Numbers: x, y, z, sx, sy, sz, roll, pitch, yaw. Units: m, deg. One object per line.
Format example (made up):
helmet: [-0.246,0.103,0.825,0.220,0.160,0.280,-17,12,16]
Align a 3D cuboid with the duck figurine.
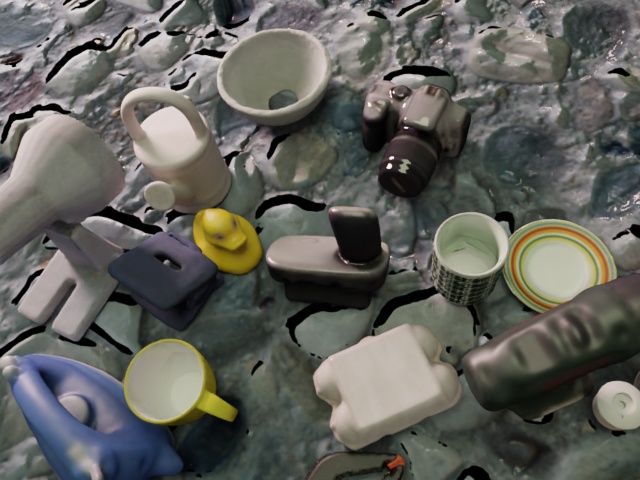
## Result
duck figurine: [-0.126,-0.011,0.734,0.104,0.086,0.077,38,73,23]

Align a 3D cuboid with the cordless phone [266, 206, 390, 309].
cordless phone: [0.006,0.002,0.655,0.147,0.185,0.094,1,63,8]

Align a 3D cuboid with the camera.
camera: [0.114,-0.136,0.761,0.143,0.101,0.137,20,67,16]

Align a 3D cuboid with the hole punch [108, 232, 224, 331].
hole punch: [-0.190,0.040,0.712,0.108,0.091,0.101,29,70,20]

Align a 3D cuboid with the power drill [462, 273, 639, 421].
power drill: [0.245,0.107,0.559,0.229,0.209,0.075,-23,62,-5]

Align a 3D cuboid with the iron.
iron: [-0.275,0.189,0.616,0.257,0.141,0.119,35,72,22]

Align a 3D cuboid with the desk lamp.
desk lamp: [-0.313,-0.013,0.684,0.117,0.214,0.203,19,67,16]

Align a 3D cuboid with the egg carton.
egg carton: [0.073,0.158,0.632,0.150,0.069,0.107,-23,62,-5]

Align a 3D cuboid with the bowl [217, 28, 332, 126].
bowl: [-0.062,-0.227,0.844,0.167,0.075,0.167,-3,62,5]

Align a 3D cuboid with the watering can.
watering can: [-0.184,-0.117,0.734,0.101,0.194,0.172,-21,62,-4]
